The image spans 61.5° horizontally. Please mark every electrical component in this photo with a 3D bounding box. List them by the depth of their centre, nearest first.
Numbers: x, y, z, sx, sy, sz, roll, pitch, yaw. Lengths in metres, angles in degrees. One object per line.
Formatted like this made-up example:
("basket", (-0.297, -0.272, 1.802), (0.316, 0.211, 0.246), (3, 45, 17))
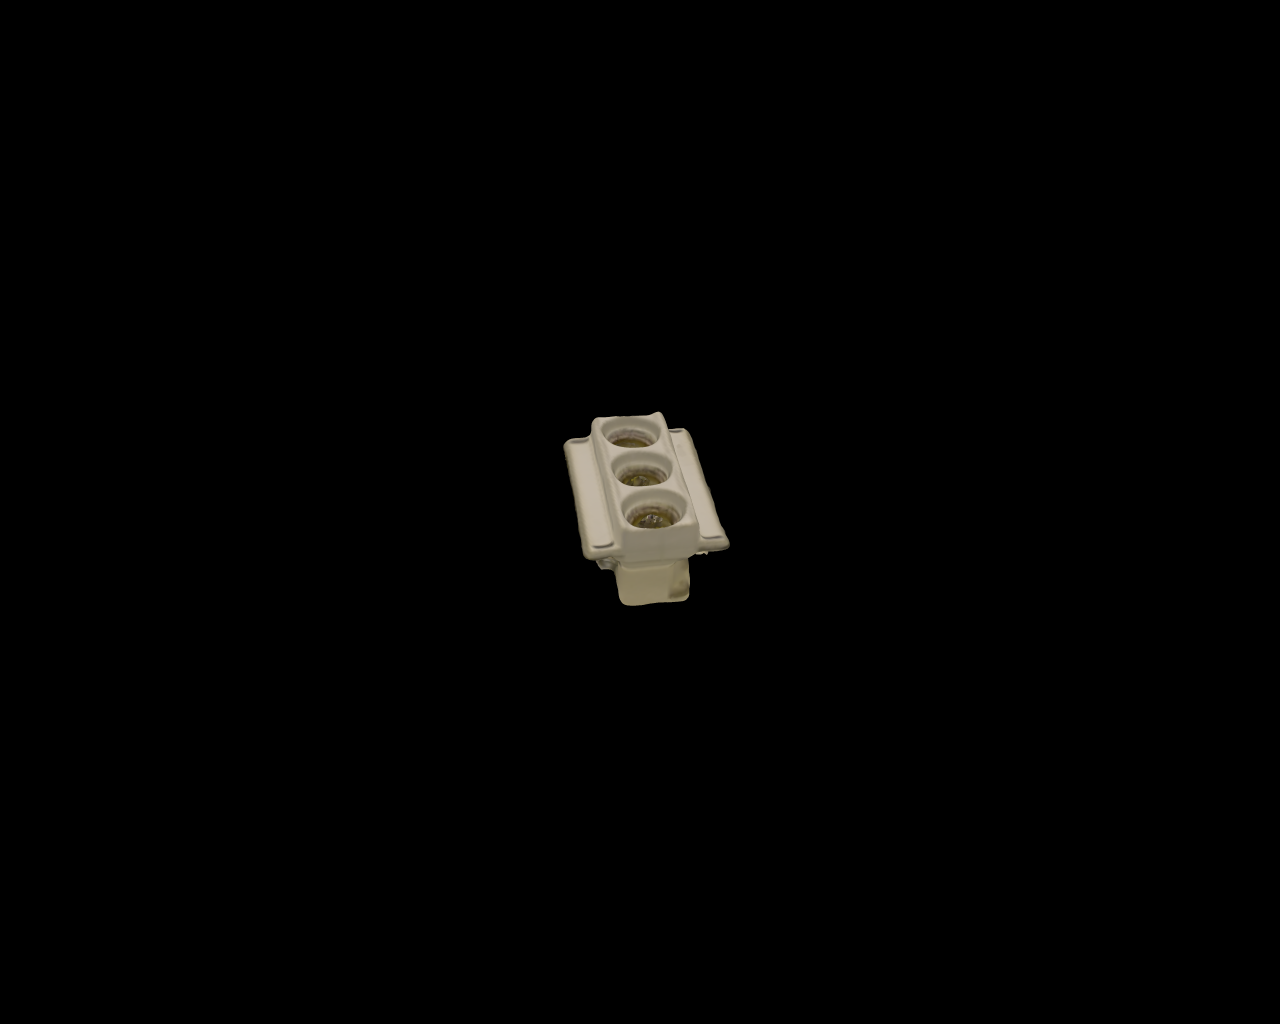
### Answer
("electrical component", (0.001, -0.003, 0.650), (0.079, 0.063, 0.121), (-6, 37, -7))
